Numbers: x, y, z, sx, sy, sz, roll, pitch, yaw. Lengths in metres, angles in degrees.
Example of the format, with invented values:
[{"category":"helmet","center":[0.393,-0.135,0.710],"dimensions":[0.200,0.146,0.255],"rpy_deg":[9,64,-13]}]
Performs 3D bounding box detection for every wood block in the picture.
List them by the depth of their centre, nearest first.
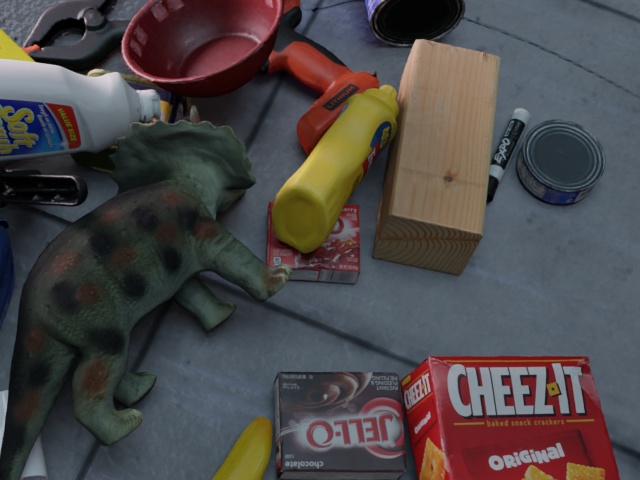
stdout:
[{"category":"wood block","center":[0.115,-0.083,1.047],"dimensions":[0.091,0.090,0.206],"rpy_deg":[12,62,-2]}]

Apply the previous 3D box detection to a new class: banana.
[{"category":"banana","center":[-0.107,0.224,0.889],"dimensions":[0.197,0.037,0.070],"rpy_deg":[-31,72,-20]}]

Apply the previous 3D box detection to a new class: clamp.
[{"category":"clamp","center":[-0.276,-0.046,0.920],"dimensions":[0.164,0.210,0.036],"rpy_deg":[-1,97,-7]},{"category":"clamp","center":[-0.222,-0.217,1.102],"dimensions":[0.171,0.039,0.120],"rpy_deg":[-40,70,-17]}]

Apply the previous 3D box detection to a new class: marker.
[{"category":"marker","center":[0.188,-0.086,1.097],"dimensions":[0.020,0.020,0.121],"rpy_deg":[26,62,6]}]

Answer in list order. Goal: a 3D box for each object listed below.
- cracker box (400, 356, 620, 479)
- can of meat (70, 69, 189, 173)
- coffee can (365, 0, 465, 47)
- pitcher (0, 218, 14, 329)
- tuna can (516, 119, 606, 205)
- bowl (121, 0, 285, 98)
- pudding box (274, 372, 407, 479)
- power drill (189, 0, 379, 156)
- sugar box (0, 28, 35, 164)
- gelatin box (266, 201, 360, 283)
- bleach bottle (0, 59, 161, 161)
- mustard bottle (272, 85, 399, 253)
[{"category":"cracker box","center":[0.170,0.206,0.898],"dimensions":[0.164,0.072,0.214],"rpy_deg":[2,62,-21]},{"category":"can of meat","center":[-0.187,-0.110,1.041],"dimensions":[0.102,0.057,0.084],"rpy_deg":[11,64,-1]},{"category":"coffee can","center":[0.092,-0.294,1.145],"dimensions":[0.102,0.103,0.140],"rpy_deg":[-4,64,-10]},{"category":"pitcher","center":[-0.396,0.029,0.902],"dimensions":[0.243,0.149,0.145],"rpy_deg":[12,93,3]},{"category":"tuna can","center":[0.245,-0.079,1.092],"dimensions":[0.086,0.034,0.086],"rpy_deg":[3,63,-5]},{"category":"bowl","center":[-0.104,-0.186,1.015],"dimensions":[0.162,0.055,0.162],"rpy_deg":[-11,48,12]},{"category":"pudding box","center":[0.017,0.163,0.935],"dimensions":[0.113,0.039,0.090],"rpy_deg":[1,63,-8]},{"category":"power drill","center":[-0.048,-0.171,1.089],"dimensions":[0.188,0.057,0.184],"rpy_deg":[43,66,15]},{"category":"sugar box","center":[-0.328,-0.159,1.043],"dimensions":[0.176,0.048,0.093],"rpy_deg":[41,47,15]},{"category":"gelatin box","center":[-0.007,0.001,1.021],"dimensions":[0.089,0.030,0.073],"rpy_deg":[4,62,-6]},{"category":"bleach bottle","center":[-0.264,-0.119,0.938],"dimensions":[0.250,0.103,0.068],"rpy_deg":[-6,43,-22]},{"category":"mustard bottle","center":[0.025,-0.081,1.001],"dimensions":[0.058,0.096,0.191],"rpy_deg":[28,56,7]}]
